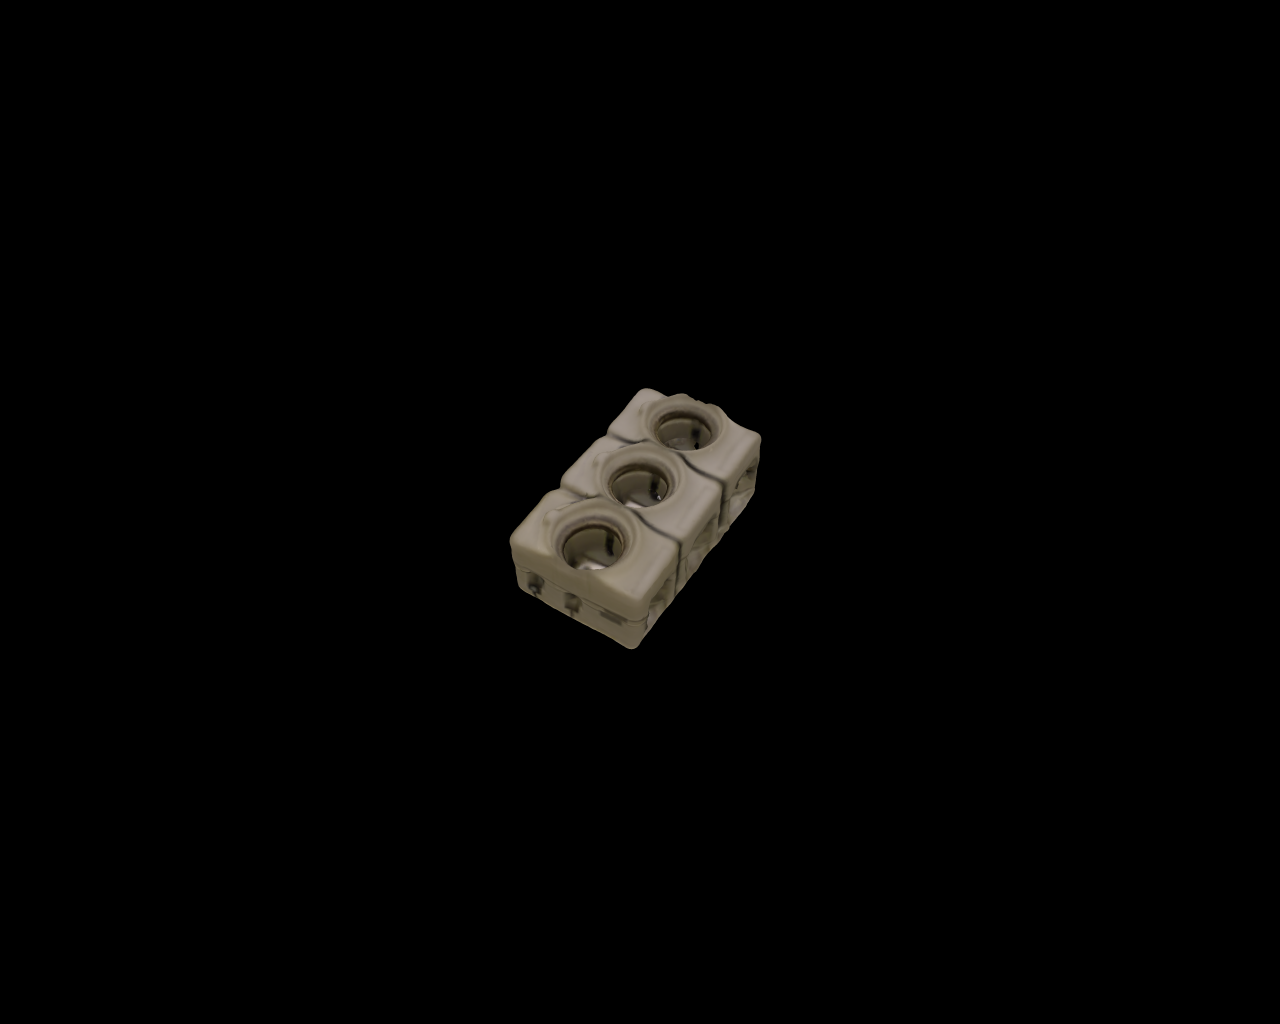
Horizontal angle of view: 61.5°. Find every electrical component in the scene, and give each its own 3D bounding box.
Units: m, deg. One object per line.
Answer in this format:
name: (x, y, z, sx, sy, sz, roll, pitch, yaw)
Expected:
electrical component: (0.001, -0.003, 0.650, 0.089, 0.150, 0.061, 25, -36, 20)
